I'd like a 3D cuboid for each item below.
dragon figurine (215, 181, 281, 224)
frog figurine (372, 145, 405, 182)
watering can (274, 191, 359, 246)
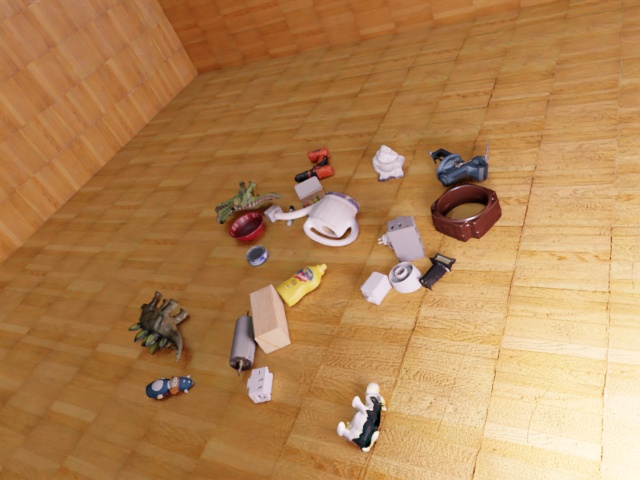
[{"bbox_3d":[-0.348,-0.146,2.275,0.246,0.120,0.412,-45,27,-18],"label":"dragon figurine"},{"bbox_3d":[0.274,-0.331,2.105,0.137,0.156,0.125,7,47,37],"label":"frog figurine"},{"bbox_3d":[0.006,-0.101,2.004,0.350,0.101,0.228,24,63,24],"label":"watering can"}]
